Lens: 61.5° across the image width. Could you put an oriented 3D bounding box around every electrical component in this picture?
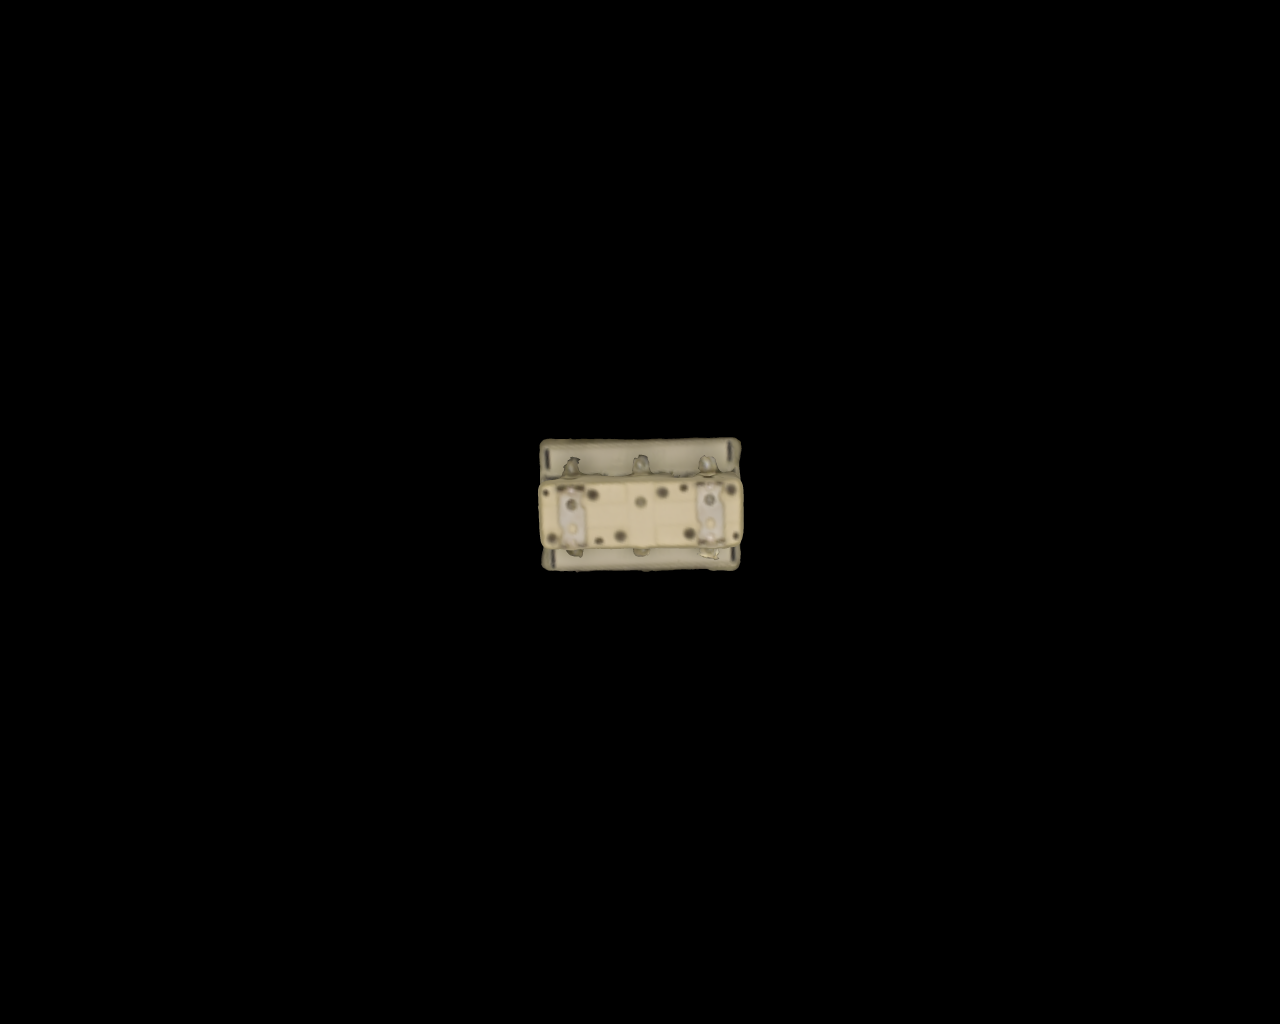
[{"bbox_3d":[0.001,-0.003,0.650,0.121,0.078,0.063,0,9,0],"label":"electrical component"}]
